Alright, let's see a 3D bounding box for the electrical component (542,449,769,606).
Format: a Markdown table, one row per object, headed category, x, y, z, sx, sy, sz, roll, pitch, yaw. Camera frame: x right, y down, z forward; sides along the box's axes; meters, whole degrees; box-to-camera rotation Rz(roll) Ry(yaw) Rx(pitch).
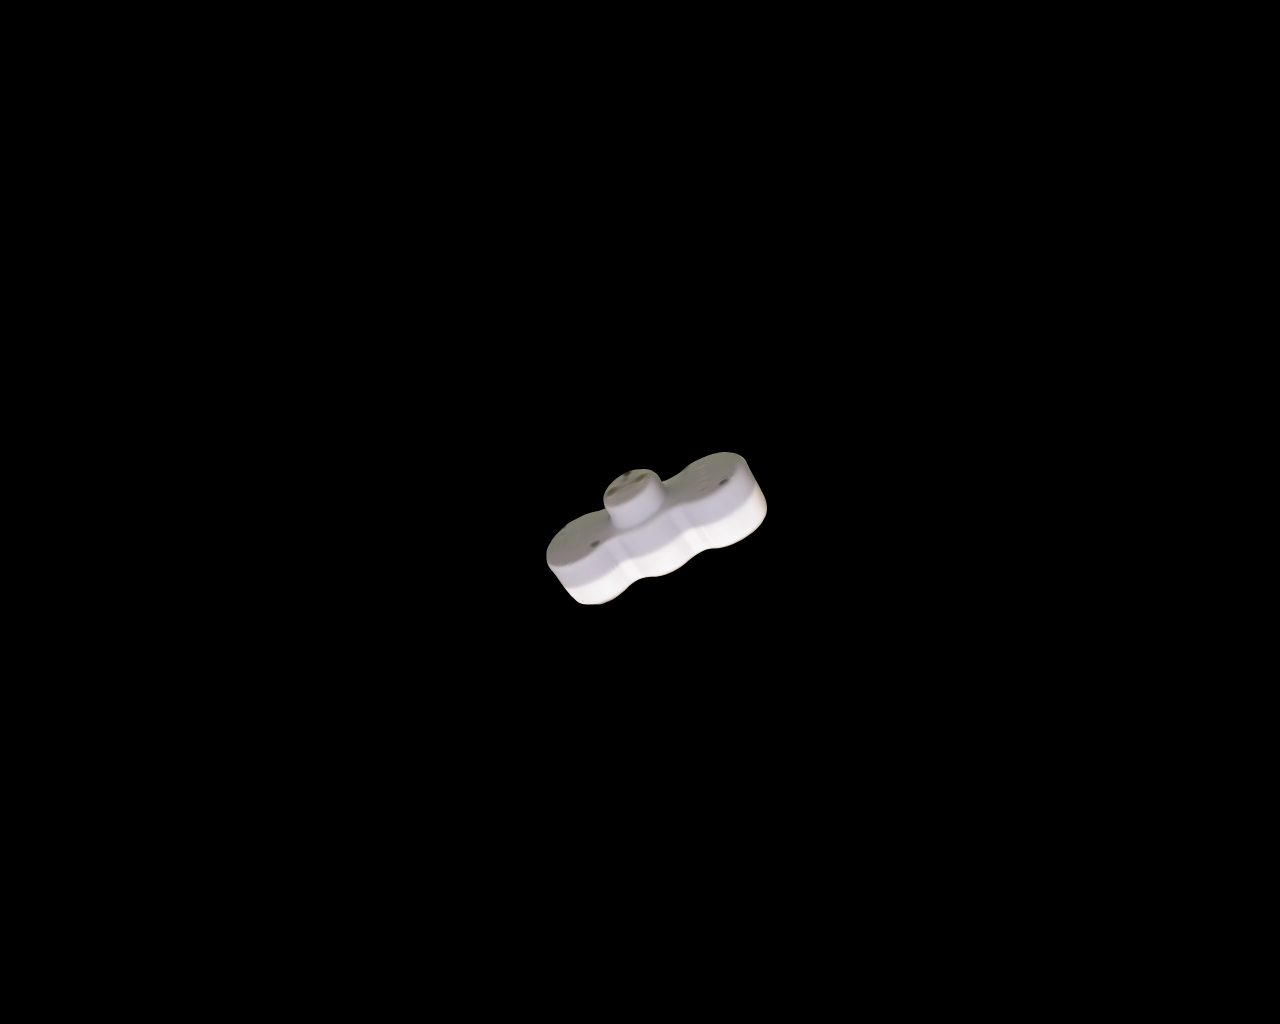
| category | x | y | z | sx | sy | sz | roll | pitch | yaw |
| --- | --- | --- | --- | --- | --- | --- | --- | --- | --- |
| electrical component | 0.001 | -0.003 | 0.650 | 0.138 | 0.073 | 0.052 | -25 | 27 | 14 |
